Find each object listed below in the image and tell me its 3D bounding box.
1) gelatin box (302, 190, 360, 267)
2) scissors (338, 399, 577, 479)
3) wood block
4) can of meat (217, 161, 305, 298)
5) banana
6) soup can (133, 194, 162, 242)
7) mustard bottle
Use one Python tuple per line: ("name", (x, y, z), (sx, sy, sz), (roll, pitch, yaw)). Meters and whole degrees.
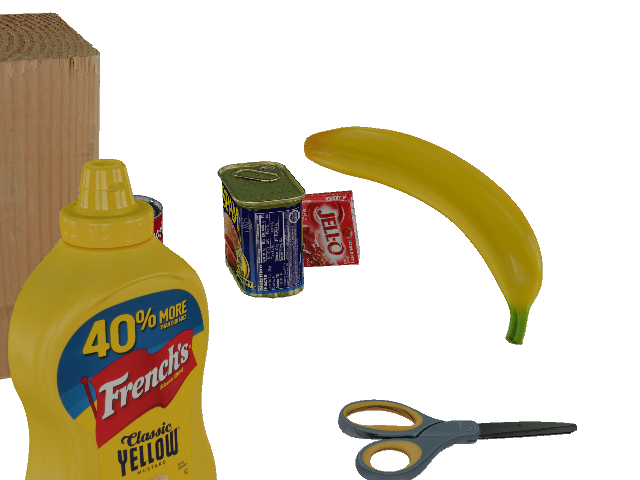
("gelatin box", (0.006, -0.013, 1.264), (0.073, 0.089, 0.030), (-3, 29, 9))
("scissors", (0.113, 0.170, 0.879), (0.202, 0.016, 0.096), (8, 36, 5))
("wood block", (-0.193, -0.026, 0.657), (0.090, 0.206, 0.090), (-9, 31, -29))
("can of meat", (-0.048, -0.009, 0.866), (0.057, 0.084, 0.102), (-7, 22, -14))
("banana", (0.076, -0.023, 0.689), (0.198, 0.069, 0.037), (44, -2, 18))
("soup can", (-0.195, 0.013, 1.093), (0.068, 0.102, 0.068), (2, 26, -1))
("mustard bottle", (-0.094, 0.058, 0.489), (0.096, 0.192, 0.058), (-15, 22, -41))
